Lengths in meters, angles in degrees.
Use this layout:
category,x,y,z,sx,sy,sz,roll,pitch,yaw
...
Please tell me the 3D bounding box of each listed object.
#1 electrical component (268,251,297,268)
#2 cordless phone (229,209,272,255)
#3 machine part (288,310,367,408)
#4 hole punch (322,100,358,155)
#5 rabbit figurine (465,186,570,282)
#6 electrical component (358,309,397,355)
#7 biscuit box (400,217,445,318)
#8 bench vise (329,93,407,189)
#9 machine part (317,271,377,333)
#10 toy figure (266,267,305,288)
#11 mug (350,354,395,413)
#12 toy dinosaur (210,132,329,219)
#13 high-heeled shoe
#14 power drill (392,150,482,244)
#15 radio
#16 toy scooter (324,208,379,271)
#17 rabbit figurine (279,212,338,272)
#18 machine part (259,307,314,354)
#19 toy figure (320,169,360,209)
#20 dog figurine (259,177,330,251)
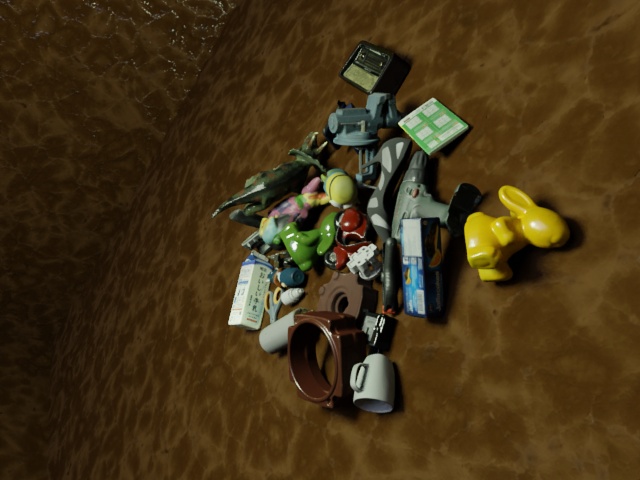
category,x,y,z,sx,sy,sz,roll,pitch,yaw
electrical component,-0.100,0.054,1.546,0.078,0.102,0.045,-11,93,32
cordless phone,-0.218,-0.032,1.678,0.146,0.184,0.089,-33,50,38
machine part,0.011,0.266,1.218,0.202,0.087,0.201,-2,90,51
hole punch,0.084,-0.308,1.494,0.092,0.142,0.115,25,84,35
rabbit figurine,0.360,-0.012,0.976,0.173,0.121,0.162,-16,47,32
electrical component,0.117,0.219,1.195,0.075,0.047,0.119,11,78,56
biscuit box,0.209,0.054,1.095,0.059,0.063,0.202,-1,93,52
bench vise,0.126,-0.253,1.386,0.129,0.223,0.240,24,121,51
machine part,0.060,0.159,1.300,0.179,0.056,0.179,-29,50,41
toy figure,-0.102,0.109,1.547,0.155,0.064,0.057,-8,102,57
mug,0.108,0.290,1.119,0.081,0.109,0.107,-35,31,45
toy dinosaur,-0.124,-0.170,1.566,0.405,0.131,0.192,-39,3,-30
high-heeled shoe,0.183,-0.116,1.282,0.145,0.086,0.248,-21,78,25
power drill,0.247,-0.092,1.179,0.207,0.086,0.232,15,84,52
radio,0.153,-0.486,1.548,0.131,0.073,0.230,-56,36,14
toy scooter,0.092,-0.003,1.335,0.135,0.075,0.184,-3,54,30
rabbit figurine,-0.003,-0.004,1.437,0.170,0.121,0.159,-36,45,14
machine part,-0.087,0.242,1.419,0.243,0.079,0.079,-35,44,42
toy figure,0.049,-0.143,1.420,0.082,0.089,0.180,-18,28,2
dog figurine,-0.059,-0.082,1.545,0.219,0.108,0.191,-36,18,28
